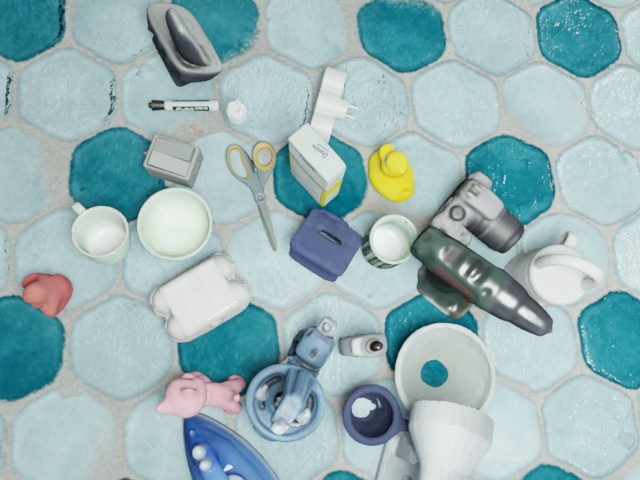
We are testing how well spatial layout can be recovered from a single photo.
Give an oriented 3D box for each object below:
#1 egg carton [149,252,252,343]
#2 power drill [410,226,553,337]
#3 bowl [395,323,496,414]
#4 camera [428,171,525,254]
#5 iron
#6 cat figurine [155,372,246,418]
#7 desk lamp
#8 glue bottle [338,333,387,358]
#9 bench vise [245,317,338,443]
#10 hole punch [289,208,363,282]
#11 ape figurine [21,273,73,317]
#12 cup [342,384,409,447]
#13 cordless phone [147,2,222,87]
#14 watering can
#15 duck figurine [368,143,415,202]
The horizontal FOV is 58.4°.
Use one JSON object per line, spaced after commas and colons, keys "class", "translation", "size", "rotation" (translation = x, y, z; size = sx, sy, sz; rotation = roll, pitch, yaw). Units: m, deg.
{"class": "egg carton", "translation": [-0.193, 0.095, 0.935], "size": [0.150, 0.069, 0.107], "rotation": [-32, 84, -9]}
{"class": "power drill", "translation": [0.235, 0.073, 0.907], "size": [0.229, 0.208, 0.076], "rotation": [38, 79, 2]}
{"class": "bowl", "translation": [0.198, 0.221, 0.946], "size": [0.167, 0.074, 0.167], "rotation": [1, 80, -5]}
{"class": "camera", "translation": [0.274, -0.029, 0.983], "size": [0.137, 0.100, 0.143], "rotation": [39, 79, 2]}
{"class": "iron", "translation": [-0.137, 0.371, 0.856], "size": [0.119, 0.141, 0.258], "rotation": [-37, 85, -10]}
{"class": "cat figurine", "translation": [-0.183, 0.242, 0.886], "size": [0.128, 0.117, 0.067], "rotation": [4, 80, -4]}
{"class": "desk lamp", "translation": [0.166, 0.338, 0.853], "size": [0.118, 0.213, 0.203], "rotation": [17, 79, -2]}
{"class": "glue bottle", "translation": [0.075, 0.165, 0.895], "size": [0.078, 0.173, 0.037], "rotation": [-5, 81, -6]}
{"class": "bench vise", "translation": [-0.043, 0.207, 0.853], "size": [0.121, 0.219, 0.207], "rotation": [12, 79, -3]}
{"class": "hole punch", "translation": [0.009, 0.003, 0.958], "size": [0.108, 0.091, 0.101], "rotation": [31, 79, 1]}
{"class": "ape figurine", "translation": [-0.437, 0.084, 0.903], "size": [0.076, 0.092, 0.078], "rotation": [-19, 82, -8]}
{"class": "cup", "translation": [0.089, 0.279, 0.916], "size": [0.118, 0.095, 0.092], "rotation": [16, 79, -2]}
{"class": "cordless phone", "translation": [-0.234, -0.351, 0.948], "size": [0.094, 0.185, 0.147], "rotation": [-32, 84, -9]}
{"class": "watering can", "translation": [0.381, 0.066, 0.929], "size": [0.101, 0.194, 0.173], "rotation": [6, 80, -4]}
{"class": "duck figurine", "translation": [0.130, -0.119, 0.992], "size": [0.077, 0.086, 0.104], "rotation": [-27, 84, -9]}
